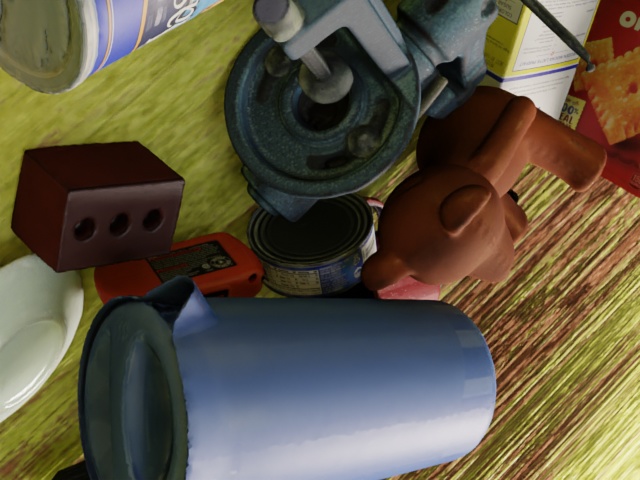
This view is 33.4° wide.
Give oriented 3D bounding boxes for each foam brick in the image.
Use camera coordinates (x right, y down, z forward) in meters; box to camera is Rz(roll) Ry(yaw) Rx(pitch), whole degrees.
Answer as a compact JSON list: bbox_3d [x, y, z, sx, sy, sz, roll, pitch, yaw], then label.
[{"bbox_3d":[-0.126,-0.021,0.606,0.078,0.051,0.053,-11,128,-41],"label":"foam brick"}]

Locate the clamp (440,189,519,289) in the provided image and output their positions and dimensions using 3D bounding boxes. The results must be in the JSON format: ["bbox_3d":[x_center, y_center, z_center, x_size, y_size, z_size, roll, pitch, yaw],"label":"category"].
[{"bbox_3d":[0.097,0.007,0.878,0.120,0.039,0.171,19,109,-46],"label":"clamp"}]

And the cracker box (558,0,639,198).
[{"bbox_3d":[0.275,-0.143,0.830,0.071,0.164,0.214,-2,122,-48],"label":"cracker box"}]

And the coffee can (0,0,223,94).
[{"bbox_3d":[-0.075,-0.136,0.435,0.140,0.103,0.103,-38,143,-33],"label":"coffee can"}]

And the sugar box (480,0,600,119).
[{"bbox_3d":[0.159,-0.156,0.797,0.093,0.048,0.176,-15,135,-38],"label":"sugar box"}]

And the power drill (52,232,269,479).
[{"bbox_3d":[-0.102,0.096,0.710,0.184,0.057,0.188,-17,128,-25],"label":"power drill"}]

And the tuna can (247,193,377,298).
[{"bbox_3d":[-0.005,0.001,0.721,0.086,0.086,0.034,-32,134,-24],"label":"tuna can"}]

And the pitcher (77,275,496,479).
[{"bbox_3d":[-0.016,0.104,0.648,0.242,0.145,0.149,0,159,-36],"label":"pitcher"}]

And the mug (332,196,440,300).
[{"bbox_3d":[0.034,0.025,0.795,0.081,0.093,0.117,-15,104,-45],"label":"mug"}]
